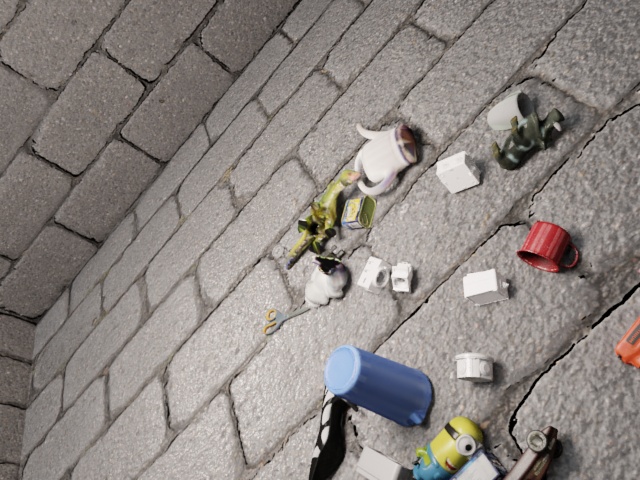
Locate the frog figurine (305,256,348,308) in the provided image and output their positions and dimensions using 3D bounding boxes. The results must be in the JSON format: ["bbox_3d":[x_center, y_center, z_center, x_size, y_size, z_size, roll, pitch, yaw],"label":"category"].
[{"bbox_3d":[0.018,0.137,1.549,0.139,0.123,0.156,33,125,45],"label":"frog figurine"}]

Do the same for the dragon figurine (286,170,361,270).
[{"bbox_3d":[0.005,-0.086,1.713,0.402,0.122,0.248,-48,11,42],"label":"dragon figurine"}]

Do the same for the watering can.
[{"bbox_3d":[0.200,-0.297,1.647,0.222,0.103,0.356,-27,46,30],"label":"watering can"}]
